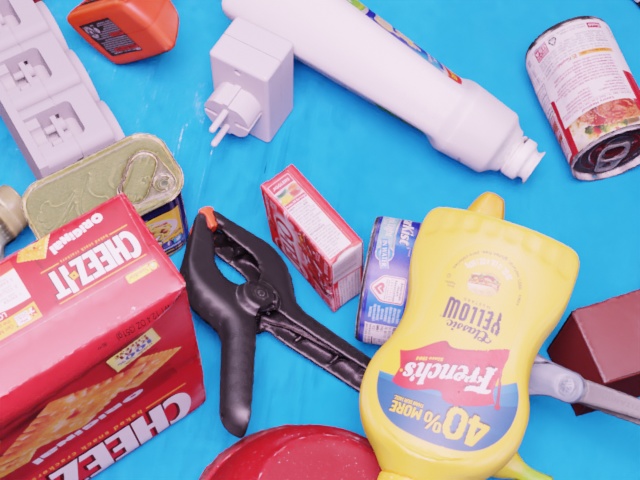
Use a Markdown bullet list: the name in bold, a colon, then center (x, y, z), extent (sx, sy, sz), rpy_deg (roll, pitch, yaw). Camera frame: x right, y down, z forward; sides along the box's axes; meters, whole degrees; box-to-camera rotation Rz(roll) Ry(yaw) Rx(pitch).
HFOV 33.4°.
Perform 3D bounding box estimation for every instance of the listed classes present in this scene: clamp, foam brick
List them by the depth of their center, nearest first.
- **foam brick**: center (0.186, 0.073, 0.686), extent (0.053, 0.078, 0.051), rpy_deg (-15, 67, -9)
- **clamp**: center (-0.049, 0.052, 0.698), extent (0.120, 0.039, 0.171), rpy_deg (-17, 57, -46)

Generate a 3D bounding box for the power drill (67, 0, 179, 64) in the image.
- **power drill**: center (-0.095, -0.221, 0.790), extent (0.057, 0.185, 0.187), rpy_deg (42, 66, -28)

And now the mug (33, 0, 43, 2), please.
- **mug**: center (-0.265, -0.197, 0.807), extent (0.117, 0.081, 0.093), rpy_deg (33, 67, 15)

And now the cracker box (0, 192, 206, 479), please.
- **cracker box**: center (-0.151, 0.082, 0.599), extent (0.164, 0.214, 0.072), rpy_deg (-31, 70, -15)

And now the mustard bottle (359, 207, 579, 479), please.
- **mustard bottle**: center (0.076, 0.081, 0.614), extent (0.096, 0.058, 0.191), rpy_deg (19, 74, 12)

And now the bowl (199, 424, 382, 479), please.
- **bowl**: center (0.002, 0.168, 0.625), extent (0.162, 0.055, 0.162), rpy_deg (8, 50, -10)

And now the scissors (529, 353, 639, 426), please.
- **scissors**: center (0.133, 0.100, 0.645), extent (0.202, 0.016, 0.096), rpy_deg (36, 96, 22)

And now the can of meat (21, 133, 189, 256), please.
- **can of meat**: center (-0.139, -0.014, 0.718), extent (0.102, 0.084, 0.057), rpy_deg (-29, 68, -14)

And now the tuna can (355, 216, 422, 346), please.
- **tuna can**: center (0.046, 0.028, 0.701), extent (0.034, 0.086, 0.086), rpy_deg (10, 64, 6)

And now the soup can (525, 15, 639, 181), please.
- **soup can**: center (0.198, -0.104, 0.780), extent (0.068, 0.068, 0.102), rpy_deg (-13, 64, -8)

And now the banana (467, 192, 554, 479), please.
- **banana**: center (0.102, 0.069, 0.695), extent (0.070, 0.037, 0.198), rpy_deg (-11, 76, 11)

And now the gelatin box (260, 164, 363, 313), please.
- **gelatin box**: center (-0.005, 0.001, 0.711), extent (0.030, 0.089, 0.073), rpy_deg (-36, 70, -13)

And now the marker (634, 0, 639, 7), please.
- **marker**: center (0.252, -0.207, 0.858), extent (0.020, 0.020, 0.121), rpy_deg (-29, 68, -15)

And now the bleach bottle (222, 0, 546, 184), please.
- **bleach bottle**: center (0.052, -0.123, 0.780), extent (0.251, 0.102, 0.068), rpy_deg (35, 103, 7)
